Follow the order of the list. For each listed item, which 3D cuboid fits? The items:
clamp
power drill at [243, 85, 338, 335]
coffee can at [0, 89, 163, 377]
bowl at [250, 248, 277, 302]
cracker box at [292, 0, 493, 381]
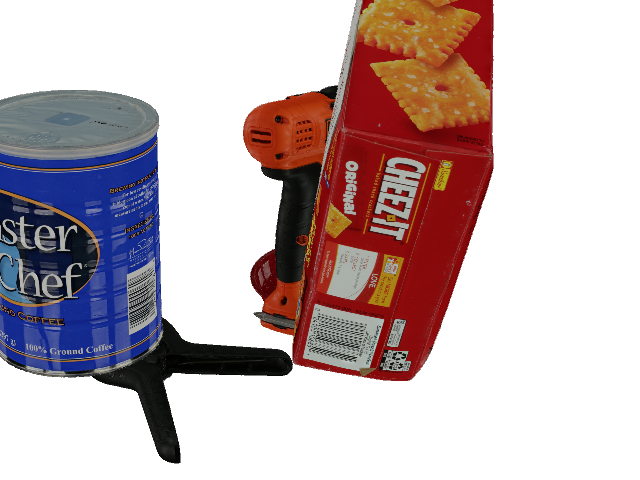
[{"bbox_3d":[-0.142,0.110,0.983,0.210,0.036,0.164,29,40,34],"label":"clamp"},{"bbox_3d":[0.007,-0.028,0.847,0.057,0.188,0.184,9,17,35],"label":"power drill"},{"bbox_3d":[-0.144,-0.006,0.624,0.103,0.140,0.103,2,25,-1],"label":"coffee can"},{"bbox_3d":[0.003,0.061,1.171,0.162,0.055,0.162,2,28,-1],"label":"bowl"},{"bbox_3d":[0.042,-0.060,0.550,0.072,0.213,0.164,11,-43,0],"label":"cracker box"}]
